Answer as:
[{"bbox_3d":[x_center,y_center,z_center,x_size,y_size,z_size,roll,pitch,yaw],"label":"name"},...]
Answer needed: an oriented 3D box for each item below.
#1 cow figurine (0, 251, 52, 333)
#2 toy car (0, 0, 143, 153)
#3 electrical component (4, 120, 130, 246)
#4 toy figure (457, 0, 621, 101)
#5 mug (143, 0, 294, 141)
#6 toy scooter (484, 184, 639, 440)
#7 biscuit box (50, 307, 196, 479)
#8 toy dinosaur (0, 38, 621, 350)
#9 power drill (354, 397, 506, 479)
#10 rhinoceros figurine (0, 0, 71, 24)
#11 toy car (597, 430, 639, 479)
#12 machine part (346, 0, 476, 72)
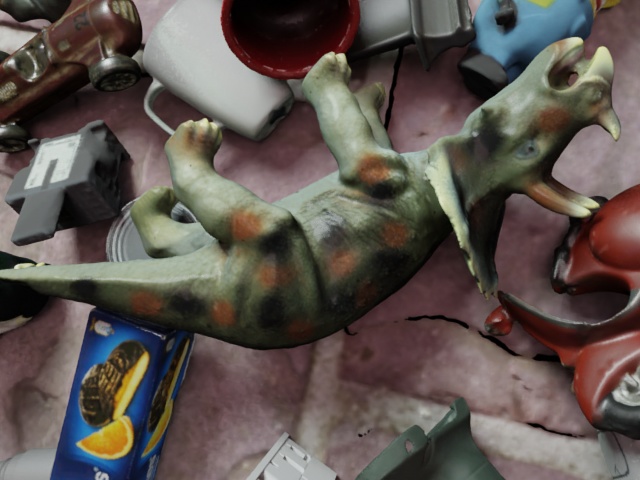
[{"bbox_3d":[-0.278,0.036,0.395,0.098,0.167,0.068,-21,77,7],"label":"cow figurine"},{"bbox_3d":[-0.230,-0.142,0.445,0.202,0.053,0.089,-18,85,24],"label":"toy car"},{"bbox_3d":[-0.200,-0.036,0.425,0.075,0.047,0.119,-16,51,6],"label":"electrical component"},{"bbox_3d":[0.171,-0.186,0.399,0.089,0.082,0.180,41,93,8],"label":"toy figure"},{"bbox_3d":[-0.081,-0.123,0.429,0.107,0.081,0.109,39,85,1],"label":"mug"},{"bbox_3d":[0.190,0.033,0.368,0.135,0.075,0.184,7,62,51],"label":"toy scooter"},{"bbox_3d":[-0.153,0.148,0.403,0.063,0.059,0.202,17,97,8],"label":"biscuit box"},{"bbox_3d":[-0.006,0.000,0.369,0.405,0.131,0.192,-30,77,-1],"label":"toy dinosaur"},{"bbox_3d":[0.112,0.201,0.309,0.207,0.232,0.086,40,118,28],"label":"power drill"},{"bbox_3d":[-0.247,-0.280,0.456,0.073,0.112,0.190,-13,96,35],"label":"rhinoceros figurine"},{"bbox_3d":[0.241,0.126,0.347,0.103,0.109,0.161,31,80,27],"label":"toy car"},{"bbox_3d":[0.047,-0.161,0.414,0.139,0.039,0.084,-8,69,24],"label":"machine part"}]
